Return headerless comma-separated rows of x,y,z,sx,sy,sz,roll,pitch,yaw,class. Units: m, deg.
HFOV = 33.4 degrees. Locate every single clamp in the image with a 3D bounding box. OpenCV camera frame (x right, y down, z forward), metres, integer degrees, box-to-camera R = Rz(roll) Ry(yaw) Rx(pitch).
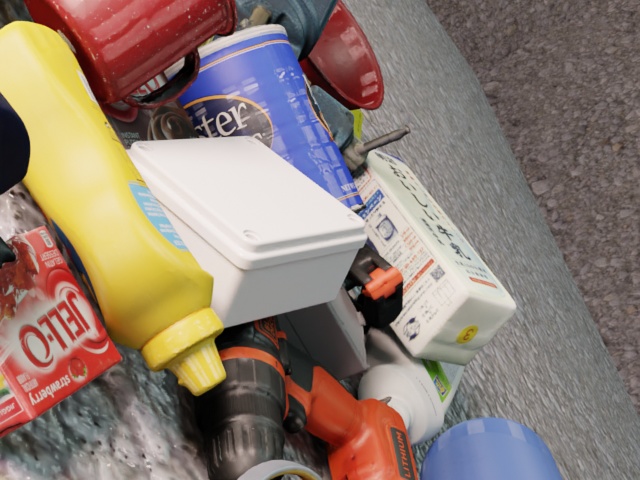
0.026,0.037,0.820,0.120,0.039,0.172,53,-9,-19,clamp

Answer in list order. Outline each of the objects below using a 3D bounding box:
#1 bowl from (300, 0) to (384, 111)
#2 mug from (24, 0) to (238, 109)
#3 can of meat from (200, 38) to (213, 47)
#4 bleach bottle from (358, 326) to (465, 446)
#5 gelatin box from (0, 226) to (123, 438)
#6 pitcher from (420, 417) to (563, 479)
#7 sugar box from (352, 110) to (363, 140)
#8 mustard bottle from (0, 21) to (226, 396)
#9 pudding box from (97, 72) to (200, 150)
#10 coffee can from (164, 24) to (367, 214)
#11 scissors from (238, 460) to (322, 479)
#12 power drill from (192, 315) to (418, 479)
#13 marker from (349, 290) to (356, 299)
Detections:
-0.006,-0.184,1.044,0.162,0.055,0.162,41,32,-33,bowl
-0.102,-0.120,0.579,0.093,0.081,0.117,40,-20,35,mug
-0.129,-0.170,0.717,0.102,0.057,0.083,31,6,27,can of meat
0.074,0.102,0.906,0.102,0.068,0.250,56,19,-3,bleach bottle
-0.128,0.037,0.455,0.073,0.030,0.089,60,16,-1,gelatin box
0.138,0.238,0.748,0.243,0.145,0.149,-86,177,-68,pitcher
-0.019,-0.180,1.145,0.176,0.048,0.093,56,17,-19,sugar box
-0.103,-0.009,0.523,0.191,0.058,0.096,57,-7,6,mustard bottle
-0.123,-0.080,0.659,0.090,0.039,0.113,62,16,6,pudding box
-0.042,-0.064,0.745,0.140,0.103,0.102,65,16,2,coffee can
0.012,0.169,0.570,0.201,0.016,0.096,32,69,-50,scissors
-0.008,0.113,0.638,0.187,0.057,0.184,49,20,-35,power drill
-0.006,0.001,0.912,0.121,0.020,0.020,61,16,2,marker
